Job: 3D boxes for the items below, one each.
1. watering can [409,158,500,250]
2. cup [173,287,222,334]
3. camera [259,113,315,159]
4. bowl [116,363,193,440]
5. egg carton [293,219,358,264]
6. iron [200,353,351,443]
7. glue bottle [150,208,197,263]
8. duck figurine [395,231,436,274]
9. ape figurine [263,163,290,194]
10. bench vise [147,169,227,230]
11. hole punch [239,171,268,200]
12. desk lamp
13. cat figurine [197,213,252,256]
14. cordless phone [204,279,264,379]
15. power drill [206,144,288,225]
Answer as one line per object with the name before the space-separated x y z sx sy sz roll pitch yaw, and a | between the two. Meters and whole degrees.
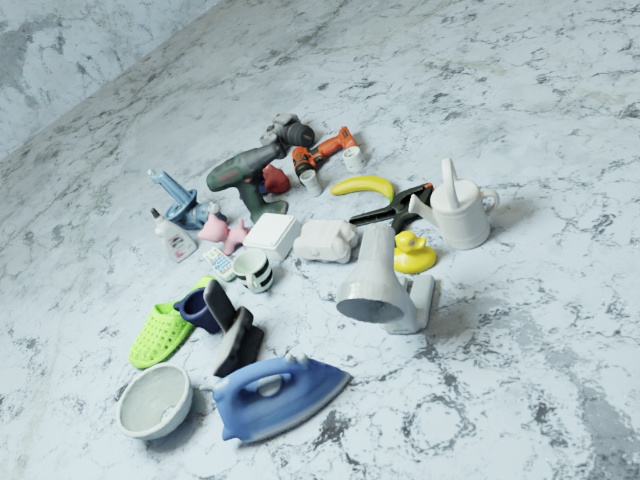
watering can | 0.269 -0.076 1.161 0.173 0.195 0.100 -25 39 6
cup | -0.267 0.169 1.297 0.117 0.095 0.092 -8 43 25
camera | -0.093 -0.318 1.720 0.143 0.101 0.136 -44 41 -18
bowl | -0.322 0.338 1.161 0.167 0.075 0.167 -17 40 15
egg carton | 0.012 0.005 1.328 0.149 0.070 0.107 1 47 32
iron | -0.084 0.262 1.045 0.258 0.142 0.118 -25 39 5
glue bottle | -0.399 -0.020 1.521 0.078 0.174 0.037 -41 40 -15
duck figurine | 0.183 0.018 1.196 0.104 0.086 0.077 -6 44 26
ape figurine | -0.129 -0.176 1.594 0.075 0.092 0.078 21 60 44
bench vise | -0.361 -0.115 1.564 0.207 0.220 0.121 -9 43 23
hole punch | -0.201 -0.182 1.644 0.108 0.091 0.101 -12 42 20
desk lamp | 0.121 0.086 1.056 0.117 0.214 0.203 -5 44 27
cat figurine | -0.242 -0.022 1.472 0.127 0.118 0.067 -15 41 17
cordless phone | -0.202 0.181 1.171 0.094 0.185 0.147 -11 42 21
power drill | -0.169 -0.142 1.487 0.229 0.209 0.075 -12 42 20
